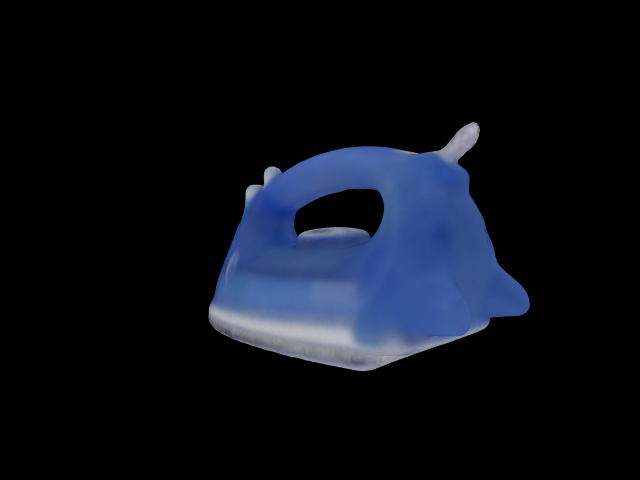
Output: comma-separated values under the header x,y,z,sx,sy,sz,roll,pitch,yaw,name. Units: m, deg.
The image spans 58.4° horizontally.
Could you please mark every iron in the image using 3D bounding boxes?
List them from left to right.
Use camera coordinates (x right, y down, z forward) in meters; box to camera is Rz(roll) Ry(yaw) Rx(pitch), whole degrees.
x,y,z,sx,sy,sz,roll,pitch,yaw,name
0.004,0.001,0.400,0.257,0.141,0.119,2,3,41,iron
